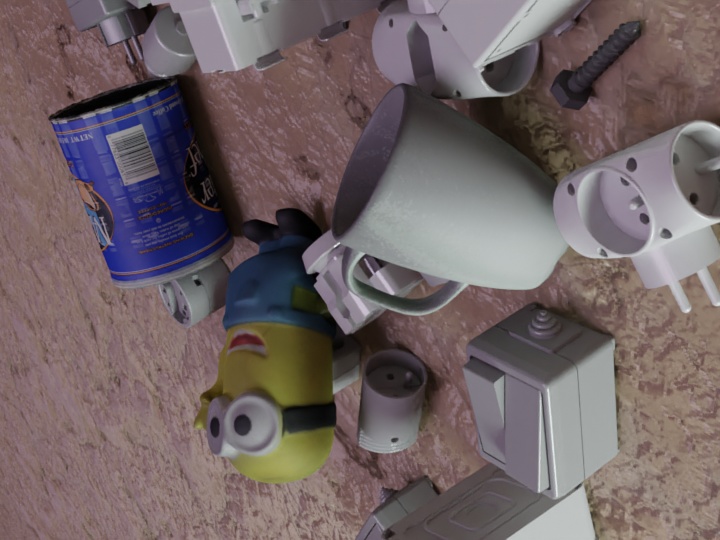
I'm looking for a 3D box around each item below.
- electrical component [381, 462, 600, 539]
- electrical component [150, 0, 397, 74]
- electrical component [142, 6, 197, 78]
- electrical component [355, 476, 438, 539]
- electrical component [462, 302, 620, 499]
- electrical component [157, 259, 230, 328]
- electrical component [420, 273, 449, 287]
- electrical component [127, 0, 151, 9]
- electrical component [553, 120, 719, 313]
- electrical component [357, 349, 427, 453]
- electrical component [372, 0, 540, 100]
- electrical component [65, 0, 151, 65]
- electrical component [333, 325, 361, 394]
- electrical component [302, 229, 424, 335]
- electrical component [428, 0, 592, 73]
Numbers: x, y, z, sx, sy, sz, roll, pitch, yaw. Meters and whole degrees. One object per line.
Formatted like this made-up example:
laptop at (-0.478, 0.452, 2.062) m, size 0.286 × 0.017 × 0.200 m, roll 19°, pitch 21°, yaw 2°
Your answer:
electrical component at (0.080, 0.168, 0.646) m, size 0.078 × 0.113 × 0.057 m, roll 9°, pitch 119°, yaw 55°
electrical component at (-0.033, -0.148, 0.546) m, size 0.079 × 0.121 × 0.063 m, roll 11°, pitch 126°, yaw 53°
electrical component at (-0.138, -0.160, 0.780) m, size 0.040 × 0.040 × 0.078 m, roll 61°, pitch 150°, yaw 0°
electrical component at (0.038, 0.203, 0.793) m, size 0.096 × 0.061 × 0.061 m, roll 50°, pitch 149°, yaw 19°
electrical component at (0.097, 0.067, 0.586) m, size 0.062 × 0.061 × 0.096 m, roll 26°, pitch 135°, yaw 46°
electrical component at (-0.141, 0.015, 0.925) m, size 0.055 × 0.047 × 0.055 m, roll 37°, pitch 143°, yaw 36°
electrical component at (0.050, -0.023, 0.600) m, size 0.066 × 0.048 × 0.055 m, roll -20°, pitch 90°, yaw 60°
electrical component at (-0.167, -0.253, 0.724) m, size 0.150 × 0.062 × 0.089 m, roll 39°, pitch 143°, yaw 34°
electrical component at (0.134, -0.018, 0.474) m, size 0.077 × 0.044 × 0.079 m, roll -22°, pitch 95°, yaw 60°
electrical component at (0.021, 0.098, 0.748) m, size 0.043 × 0.043 × 0.081 m, roll 42°, pitch 145°, yaw 31°
electrical component at (0.042, -0.127, 0.524) m, size 0.077 × 0.043 × 0.079 m, roll 19°, pitch 130°, yaw 50°
electrical component at (-0.182, -0.193, 0.814) m, size 0.066 × 0.047 × 0.076 m, roll 0°, pitch 115°, yaw 57°
electrical component at (-0.045, 0.070, 0.822) m, size 0.083 × 0.047 × 0.075 m, roll 40°, pitch 144°, yaw 33°
electrical component at (0.000, 0.000, 0.685) m, size 0.057 × 0.058 × 0.078 m, roll 55°, pitch 150°, yaw 7°
electrical component at (0.074, -0.139, 0.447) m, size 0.061 × 0.062 × 0.096 m, roll 57°, pitch 150°, yaw 8°
